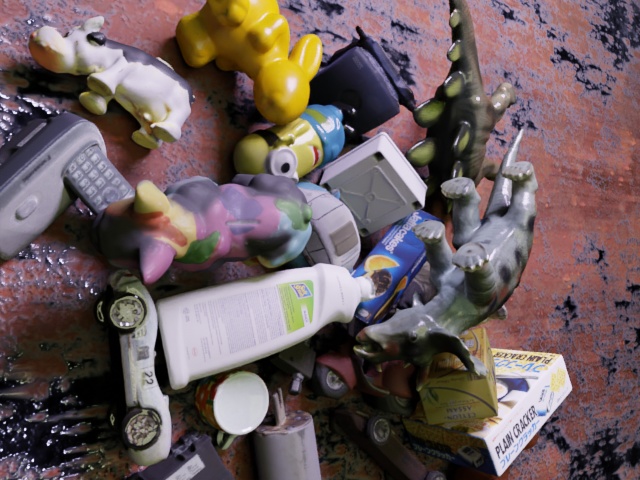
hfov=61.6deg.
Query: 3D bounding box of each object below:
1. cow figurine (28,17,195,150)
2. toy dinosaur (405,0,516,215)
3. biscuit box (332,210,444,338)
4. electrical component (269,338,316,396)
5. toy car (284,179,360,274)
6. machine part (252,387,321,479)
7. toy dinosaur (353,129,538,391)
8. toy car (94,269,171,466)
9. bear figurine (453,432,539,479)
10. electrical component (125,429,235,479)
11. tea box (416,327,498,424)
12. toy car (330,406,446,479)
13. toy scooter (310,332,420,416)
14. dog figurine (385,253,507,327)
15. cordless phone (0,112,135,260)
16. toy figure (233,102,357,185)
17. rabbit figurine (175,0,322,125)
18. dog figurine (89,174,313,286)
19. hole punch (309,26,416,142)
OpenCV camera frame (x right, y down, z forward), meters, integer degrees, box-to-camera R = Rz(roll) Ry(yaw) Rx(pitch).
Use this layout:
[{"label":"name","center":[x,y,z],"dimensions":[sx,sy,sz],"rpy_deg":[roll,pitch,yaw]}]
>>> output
[{"label":"cow figurine","center":[-0.215,-0.181,0.578],"dimensions":[0.167,0.068,0.098],"rpy_deg":[37,59,-31]},{"label":"toy dinosaur","center":[0.205,-0.168,0.785],"dimensions":[0.198,0.105,0.470],"rpy_deg":[-49,139,-36]},{"label":"biscuit box","center":[0.094,0.042,0.736],"dimensions":[0.203,0.059,0.062],"rpy_deg":[-48,155,-28]},{"label":"electrical component","center":[-0.036,0.147,0.683],"dimensions":[0.063,0.021,0.094],"rpy_deg":[40,39,-25]},{"label":"toy car","center":[-0.001,-0.002,0.694],"dimensions":[0.109,0.103,0.161],"rpy_deg":[-31,101,-33]},{"label":"machine part","center":[-0.035,0.302,0.654],"dimensions":[0.079,0.079,0.243],"rpy_deg":[-9,91,-36]},{"label":"toy dinosaur","center":[0.213,0.027,0.705],"dimensions":[0.405,0.131,0.191],"rpy_deg":[-42,131,-32]},{"label":"toy car","center":[-0.193,0.129,0.558],"dimensions":[0.056,0.074,0.201],"rpy_deg":[-6,89,-33]},{"label":"bear figurine","center":[0.306,0.348,0.867],"dimensions":[0.196,0.132,0.120],"rpy_deg":[-43,114,-24]},{"label":"electrical component","center":[-0.146,0.296,0.585],"dimensions":[0.115,0.058,0.134],"rpy_deg":[-30,104,-32]},{"label":"tea box","center":[0.200,0.191,0.776],"dimensions":[0.169,0.098,0.068],"rpy_deg":[-34,109,-69]},{"label":"toy car","center":[0.096,0.289,0.743],"dimensions":[0.202,0.089,0.053],"rpy_deg":[49,61,-21]},{"label":"toy scooter","center":[0.075,0.165,0.751],"dimensions":[0.184,0.075,0.135],"rpy_deg":[23,70,-28]},{"label":"dog figurine","center":[0.175,0.096,0.834],"dimensions":[0.191,0.121,0.172],"rpy_deg":[-21,125,-7]},{"label":"cordless phone","center":[-0.247,-0.019,0.541],"dimensions":[0.146,0.089,0.184],"rpy_deg":[-56,135,-26]},{"label":"toy figure","center":[-0.030,-0.122,0.697],"dimensions":[0.180,0.089,0.082],"rpy_deg":[-41,126,-34]},{"label":"rabbit figurine","center":[-0.070,-0.215,0.658],"dimensions":[0.173,0.122,0.162],"rpy_deg":[59,32,8]},{"label":"dog figurine","center":[-0.111,-0.014,0.537],"dimensions":[0.192,0.219,0.108],"rpy_deg":[0,96,7]},{"label":"hole punch","center":[0.051,-0.208,0.750],"dimensions":[0.092,0.116,0.142],"rpy_deg":[-46,111,-22]}]
